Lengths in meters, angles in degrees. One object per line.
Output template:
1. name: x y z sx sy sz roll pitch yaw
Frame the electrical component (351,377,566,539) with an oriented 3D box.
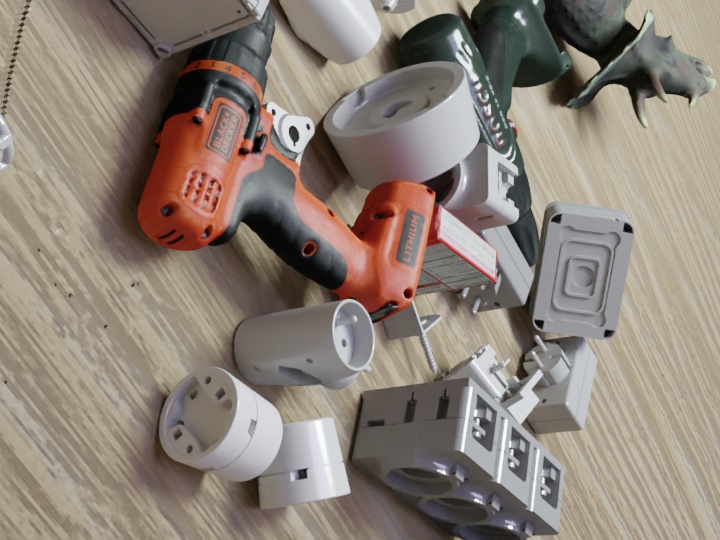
1. electrical component: 0.073 0.143 0.772 0.150 0.089 0.061 43 47 -40

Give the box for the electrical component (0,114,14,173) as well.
1. electrical component: -0.193 -0.053 0.489 0.062 0.048 0.048 -50 121 -41

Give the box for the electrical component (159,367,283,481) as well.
1. electrical component: -0.077 0.089 0.605 0.047 0.055 0.055 40 49 -47

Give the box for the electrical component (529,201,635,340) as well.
1. electrical component: 0.200 -0.001 0.973 0.057 0.078 0.113 -65 162 -74

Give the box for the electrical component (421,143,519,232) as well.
1. electrical component: 0.069 -0.059 0.827 0.056 0.089 0.050 26 59 -49

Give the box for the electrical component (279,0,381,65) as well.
1. electrical component: -0.020 -0.204 0.783 0.077 0.044 0.079 46 46 -38

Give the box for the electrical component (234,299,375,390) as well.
1. electrical component: -0.024 0.051 0.671 0.079 0.077 0.043 33 54 -47

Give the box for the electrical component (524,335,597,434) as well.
1. electrical component: 0.172 0.091 0.969 0.075 0.047 0.083 54 41 -32

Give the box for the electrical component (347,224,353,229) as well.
1. electrical component: 0.000 0.000 0.754 0.044 0.044 0.065 -34 104 -54

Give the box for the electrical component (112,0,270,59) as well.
1. electrical component: -0.091 -0.176 0.625 0.061 0.096 0.061 49 44 -36

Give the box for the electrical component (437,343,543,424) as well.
1. electrical component: 0.098 0.096 0.842 0.063 0.081 0.042 52 36 2

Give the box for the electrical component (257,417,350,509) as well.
1. electrical component: -0.037 0.117 0.654 0.055 0.055 0.047 3 74 -55

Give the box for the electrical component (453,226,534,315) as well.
1. electrical component: 0.099 0.004 0.890 0.083 0.047 0.075 56 41 -29

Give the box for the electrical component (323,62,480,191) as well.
1. electrical component: 0.034 -0.098 0.778 0.108 0.108 0.060 -57 132 -46

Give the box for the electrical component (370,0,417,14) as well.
1. electrical component: 0.029 -0.237 0.864 0.043 0.043 0.081 45 46 -39
